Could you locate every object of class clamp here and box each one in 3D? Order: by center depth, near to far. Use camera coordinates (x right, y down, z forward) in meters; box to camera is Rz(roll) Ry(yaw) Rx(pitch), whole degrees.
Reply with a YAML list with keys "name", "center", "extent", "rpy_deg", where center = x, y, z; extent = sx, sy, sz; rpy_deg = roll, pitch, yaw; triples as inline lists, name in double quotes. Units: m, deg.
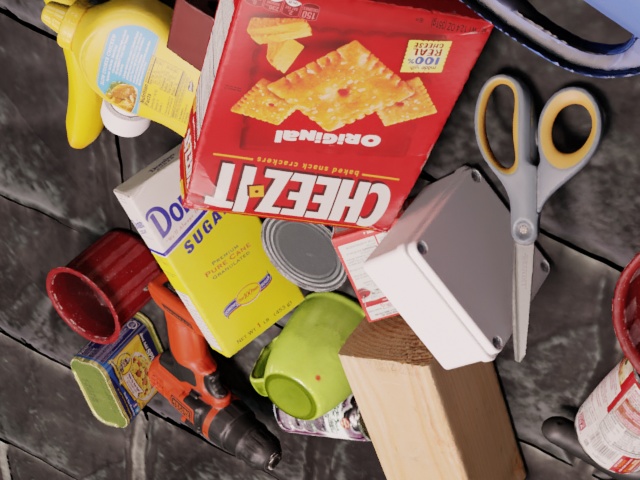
- name: "clamp"
  center: [0.268, 0.209, 0.890]
  extent: [0.172, 0.039, 0.120]
  rpy_deg: [15, 143, 24]

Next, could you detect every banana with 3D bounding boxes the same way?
- name: "banana"
  center: [-0.210, -0.156, 0.929]
  extent: [0.070, 0.037, 0.198]
  rpy_deg: [31, 140, 37]

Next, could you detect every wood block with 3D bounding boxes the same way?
- name: "wood block"
  center: [0.101, 0.153, 0.925]
  extent: [0.090, 0.090, 0.206]
  rpy_deg: [3, 128, 36]

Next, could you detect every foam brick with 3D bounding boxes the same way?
- name: "foam brick"
  center: [-0.067, -0.163, 0.780]
  extent: [0.053, 0.078, 0.051]
  rpy_deg: [34, 140, 7]

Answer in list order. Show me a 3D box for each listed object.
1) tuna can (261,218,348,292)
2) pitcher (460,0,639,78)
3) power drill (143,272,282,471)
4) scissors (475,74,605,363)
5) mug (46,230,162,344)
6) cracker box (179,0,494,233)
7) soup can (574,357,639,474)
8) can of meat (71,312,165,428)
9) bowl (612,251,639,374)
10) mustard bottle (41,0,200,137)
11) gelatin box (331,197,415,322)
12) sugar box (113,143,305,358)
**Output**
- name: "tuna can"
  center: [-0.006, 0.001, 0.913]
  extent: [0.086, 0.033, 0.086]
  rpy_deg: [21, 136, 21]
- name: "pitcher"
  center: [0.185, -0.157, 0.562]
  extent: [0.243, 0.145, 0.149]
  rpy_deg: [38, 172, -2]
- name: "power drill"
  center: [-0.108, 0.127, 1.060]
  extent: [0.185, 0.057, 0.188]
  rpy_deg: [32, 138, 30]
- name: "scissors"
  center: [0.158, -0.018, 0.731]
  extent: [0.096, 0.016, 0.202]
  rpy_deg: [-11, 95, 28]
- name: "mug"
  center: [-0.211, 0.052, 1.073]
  extent: [0.093, 0.081, 0.117]
  rpy_deg: [22, 135, 23]
- name: "cracker box"
  center: [0.002, -0.101, 0.733]
  extent: [0.164, 0.072, 0.214]
  rpy_deg: [7, 139, -14]
- name: "soup can"
  center: [0.245, 0.126, 0.811]
  extent: [0.068, 0.068, 0.102]
  rpy_deg: [33, 139, 9]
- name: "can of meat"
  center: [-0.214, 0.140, 1.154]
  extent: [0.058, 0.083, 0.102]
  rpy_deg: [7, 129, 33]
- name: "bowl"
  center: [0.283, 0.046, 0.715]
  extent: [0.162, 0.055, 0.162]
  rpy_deg: [17, 130, 22]
- name: "mustard bottle"
  center: [-0.129, -0.138, 0.838]
  extent: [0.191, 0.058, 0.096]
  rpy_deg: [26, 133, 0]
- name: "gelatin box"
  center: [0.059, 0.017, 0.863]
  extent: [0.073, 0.030, 0.089]
  rpy_deg: [-18, 118, 14]
- name: "sugar box"
  center: [-0.094, 0.005, 0.933]
  extent: [0.048, 0.093, 0.176]
  rpy_deg: [19, 142, 58]
